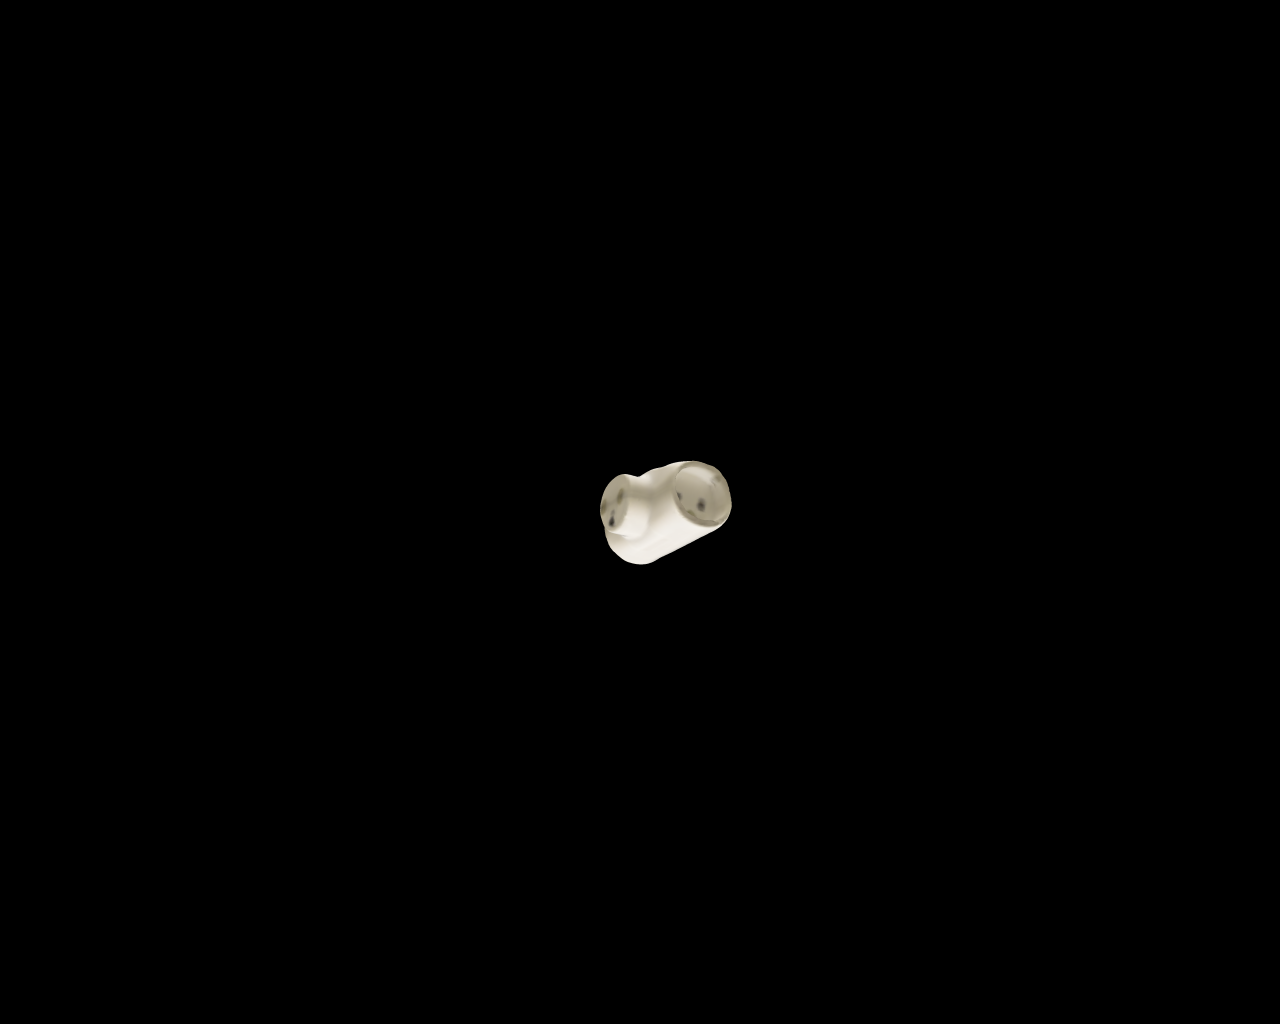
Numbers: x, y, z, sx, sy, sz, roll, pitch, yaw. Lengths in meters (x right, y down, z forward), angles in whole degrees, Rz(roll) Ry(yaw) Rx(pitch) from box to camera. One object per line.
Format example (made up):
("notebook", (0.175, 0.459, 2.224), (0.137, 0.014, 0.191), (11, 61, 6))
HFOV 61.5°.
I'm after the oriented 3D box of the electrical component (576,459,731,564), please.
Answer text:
("electrical component", (0.001, -0.003, 0.650), (0.079, 0.043, 0.077), (13, -26, -29))
